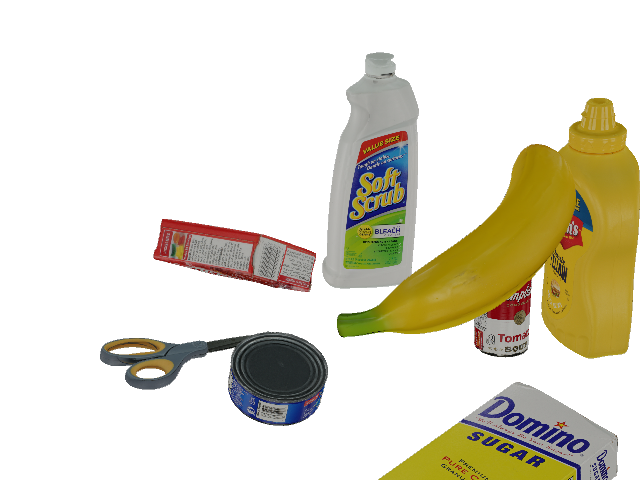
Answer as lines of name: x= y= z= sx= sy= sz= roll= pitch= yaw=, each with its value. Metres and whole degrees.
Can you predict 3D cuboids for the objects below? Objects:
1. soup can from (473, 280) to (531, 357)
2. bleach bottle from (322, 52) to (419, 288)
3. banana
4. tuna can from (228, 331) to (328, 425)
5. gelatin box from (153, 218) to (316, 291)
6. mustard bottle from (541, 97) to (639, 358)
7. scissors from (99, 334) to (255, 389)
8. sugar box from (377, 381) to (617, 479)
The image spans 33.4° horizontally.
soup can: x=0.223 y=0.084 z=1.310 sx=0.068 sy=0.102 sz=0.068 roll=-1 pitch=19 yaw=0
bleach bottle: x=0.053 y=-0.074 z=1.141 sx=0.102 sy=0.251 sz=0.068 roll=-3 pitch=25 yaw=-5
banana: x=0.091 y=-0.005 z=0.554 sx=0.070 sy=0.037 sz=0.197 roll=17 pitch=38 yaw=36
tuna can: x=-0.038 y=0.121 z=0.937 sx=0.086 sy=0.034 sz=0.086 roll=7 pitch=37 yaw=-6
gelatin box: x=-0.054 y=0.011 z=0.696 sx=0.073 sy=0.030 sz=0.089 roll=10 pitch=-5 yaw=25
mustard bottle: x=0.204 y=-0.014 z=0.805 sx=0.058 sy=0.192 sz=0.096 roll=-6 pitch=26 yaw=-7
scissors: x=-0.136 y=0.129 z=1.159 sx=0.201 sy=0.016 sz=0.096 roll=1 pitch=26 yaw=-21
sugar box: x=0.110 y=0.169 z=0.724 sx=0.176 sy=0.048 sz=0.093 roll=-31 pitch=38 yaw=-28
